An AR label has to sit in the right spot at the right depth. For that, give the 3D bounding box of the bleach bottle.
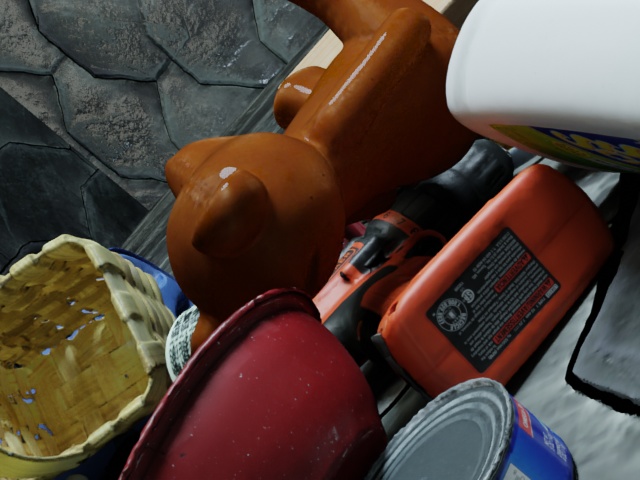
[{"bbox_3d":[0.123,-0.052,0.356,0.251,0.102,0.068,-132,61,-79],"label":"bleach bottle"}]

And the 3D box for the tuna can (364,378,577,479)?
[{"bbox_3d":[0.045,0.091,0.360,0.086,0.033,0.086,-47,11,12],"label":"tuna can"}]

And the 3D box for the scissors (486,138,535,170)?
[{"bbox_3d":[0.102,-0.058,0.686,0.096,0.016,0.202,-52,11,-22],"label":"scissors"}]

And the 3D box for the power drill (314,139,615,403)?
[{"bbox_3d":[0.060,0.012,0.514,0.184,0.057,0.188,-48,9,-13],"label":"power drill"}]

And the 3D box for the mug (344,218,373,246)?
[{"bbox_3d":[-0.005,0.001,0.732,0.117,0.081,0.093,-41,14,39],"label":"mug"}]

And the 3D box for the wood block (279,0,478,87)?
[{"bbox_3d":[0.078,-0.153,0.825,0.206,0.090,0.090,-47,44,13],"label":"wood block"}]

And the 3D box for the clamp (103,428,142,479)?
[{"bbox_3d":[-0.140,0.169,0.813,0.210,0.036,0.164,-39,14,34],"label":"clamp"}]

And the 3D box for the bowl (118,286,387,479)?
[{"bbox_3d":[-0.019,0.102,0.408,0.161,0.055,0.162,-50,-26,-37],"label":"bowl"}]

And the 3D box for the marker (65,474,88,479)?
[{"bbox_3d":[-0.164,0.209,0.725,0.020,0.020,0.121,-46,32,17],"label":"marker"}]

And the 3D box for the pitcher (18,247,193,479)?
[{"bbox_3d":[-0.202,0.138,0.976,0.243,0.149,0.145,-51,26,8],"label":"pitcher"}]
